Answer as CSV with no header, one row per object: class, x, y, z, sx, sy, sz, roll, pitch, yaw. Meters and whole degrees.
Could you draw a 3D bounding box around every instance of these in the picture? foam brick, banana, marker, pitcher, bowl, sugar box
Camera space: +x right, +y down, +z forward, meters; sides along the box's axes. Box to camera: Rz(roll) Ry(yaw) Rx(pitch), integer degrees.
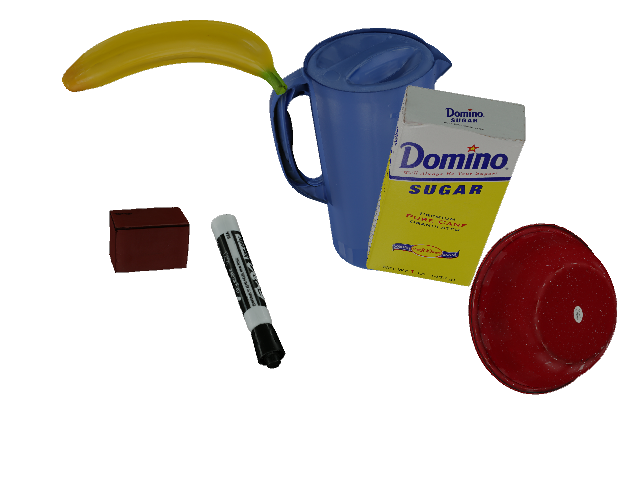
foam brick,-0.181,-0.002,1.126,0.078,0.051,0.053,-4,23,-17
banana,-0.129,-0.165,0.949,0.197,0.069,0.037,-1,-33,-4
marker,-0.050,0.034,0.728,0.020,0.121,0.020,-16,-32,-11
pitcher,0.048,-0.089,1.126,0.149,0.243,0.144,18,43,28
bowl,0.218,0.065,0.980,0.161,0.162,0.055,0,2,-26
sugar box,0.096,-0.038,0.848,0.093,0.048,0.176,9,-38,0
